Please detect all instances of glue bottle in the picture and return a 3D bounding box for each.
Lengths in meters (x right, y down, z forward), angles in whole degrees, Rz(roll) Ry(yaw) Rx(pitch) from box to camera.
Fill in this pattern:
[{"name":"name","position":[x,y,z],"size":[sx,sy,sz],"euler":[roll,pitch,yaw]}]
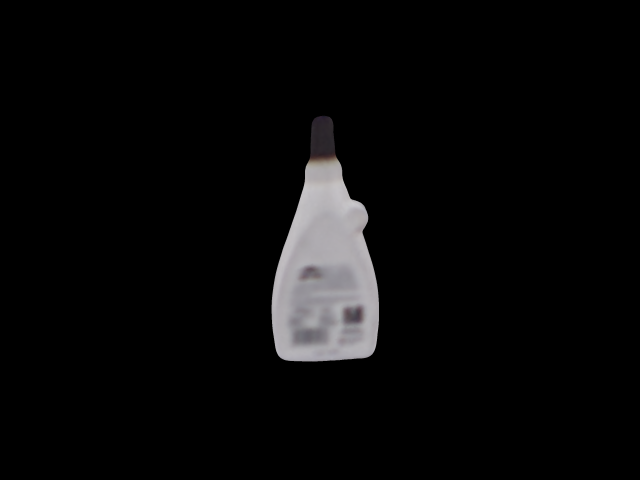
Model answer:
[{"name":"glue bottle","position":[0.004,0.001,0.400],"size":[0.078,0.173,0.037],"euler":[-1,20,-3]}]
